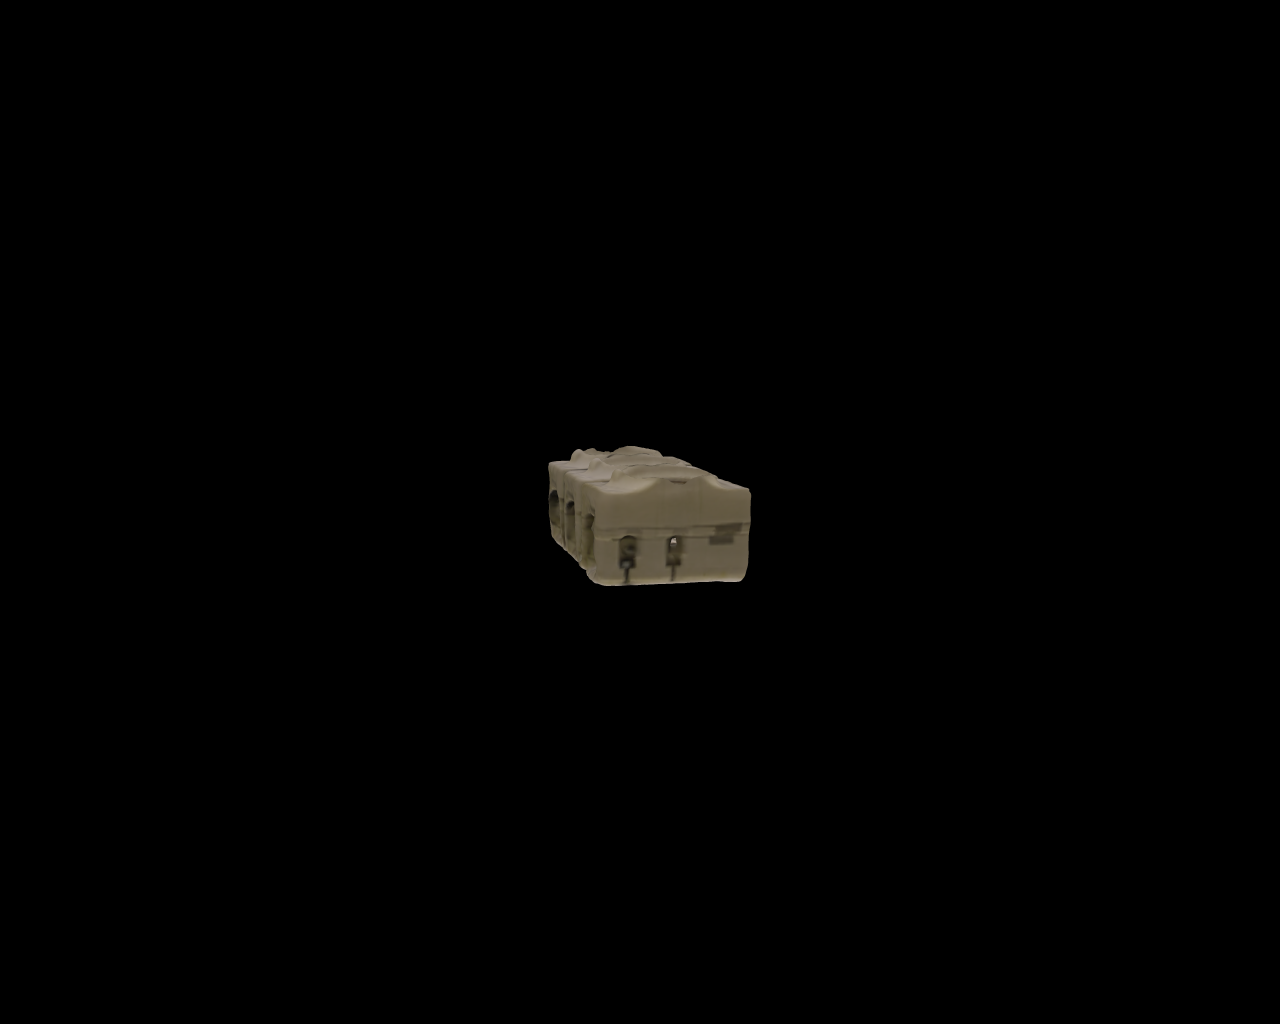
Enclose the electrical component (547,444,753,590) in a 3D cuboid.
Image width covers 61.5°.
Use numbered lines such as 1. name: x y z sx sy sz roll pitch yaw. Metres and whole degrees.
1. electrical component: 0.001 -0.003 0.650 0.089 0.061 0.150 -3 10 -15
